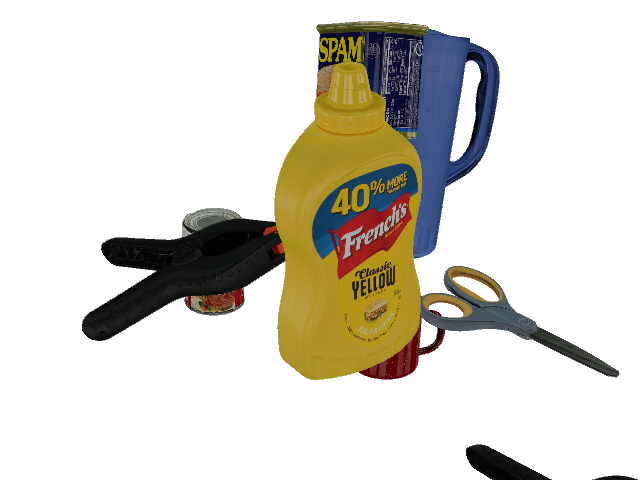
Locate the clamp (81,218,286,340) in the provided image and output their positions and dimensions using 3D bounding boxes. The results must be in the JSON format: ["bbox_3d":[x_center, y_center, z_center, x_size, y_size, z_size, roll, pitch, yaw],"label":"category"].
[{"bbox_3d":[-0.107,0.026,0.833,0.172,0.039,0.120,-12,39,16],"label":"clamp"}]

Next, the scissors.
[{"bbox_3d":[0.169,0.084,0.986,0.096,0.016,0.202,-21,39,-24],"label":"scissors"}]

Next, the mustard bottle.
[{"bbox_3d":[0.018,-0.014,0.643,0.096,0.192,0.058,-19,34,-29],"label":"mustard bottle"}]

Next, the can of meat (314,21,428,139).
[{"bbox_3d":[0.036,-0.123,0.821,0.057,0.084,0.102,-1,9,-28],"label":"can of meat"}]

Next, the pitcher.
[{"bbox_3d":[0.093,-0.107,1.149,0.149,0.243,0.144,11,13,31],"label":"pitcher"}]

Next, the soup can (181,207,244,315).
[{"bbox_3d":[-0.120,0.023,1.191,0.068,0.102,0.068,1,26,-1],"label":"soup can"}]

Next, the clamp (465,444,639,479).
[{"bbox_3d":[0.200,0.236,0.860,0.210,0.036,0.164,1,35,24],"label":"clamp"}]

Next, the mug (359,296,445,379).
[{"bbox_3d":[0.087,0.107,1.239,0.117,0.081,0.093,-2,22,-8],"label":"mug"}]
